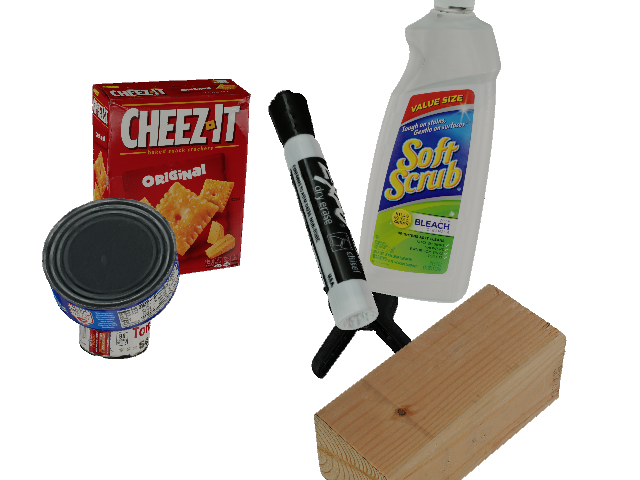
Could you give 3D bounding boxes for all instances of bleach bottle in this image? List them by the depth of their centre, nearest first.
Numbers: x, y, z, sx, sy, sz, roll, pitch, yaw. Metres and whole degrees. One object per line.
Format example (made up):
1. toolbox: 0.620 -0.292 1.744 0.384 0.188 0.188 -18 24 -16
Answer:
1. bleach bottle: 0.085 -0.079 0.854 0.103 0.251 0.068 10 22 13

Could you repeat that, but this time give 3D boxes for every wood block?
1. wood block: 0.103 0.139 0.902 0.205 0.090 0.091 -33 50 -25

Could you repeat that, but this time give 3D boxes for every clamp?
1. clamp: 0.059 0.087 1.190 0.120 0.171 0.039 7 -43 3

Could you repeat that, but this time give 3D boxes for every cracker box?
1. cracker box: -0.168 -0.067 1.193 0.163 0.214 0.072 -7 26 -27

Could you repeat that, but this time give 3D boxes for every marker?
1. marker: -0.001 -0.017 0.476 0.020 0.121 0.020 -14 -28 -8

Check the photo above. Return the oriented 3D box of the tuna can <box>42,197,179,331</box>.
1. tuna can: -0.135 0.016 0.697 0.086 0.086 0.034 0 -34 -1

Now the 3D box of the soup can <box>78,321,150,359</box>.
1. soup can: -0.192 0.052 1.000 0.068 0.102 0.068 6 21 -2
